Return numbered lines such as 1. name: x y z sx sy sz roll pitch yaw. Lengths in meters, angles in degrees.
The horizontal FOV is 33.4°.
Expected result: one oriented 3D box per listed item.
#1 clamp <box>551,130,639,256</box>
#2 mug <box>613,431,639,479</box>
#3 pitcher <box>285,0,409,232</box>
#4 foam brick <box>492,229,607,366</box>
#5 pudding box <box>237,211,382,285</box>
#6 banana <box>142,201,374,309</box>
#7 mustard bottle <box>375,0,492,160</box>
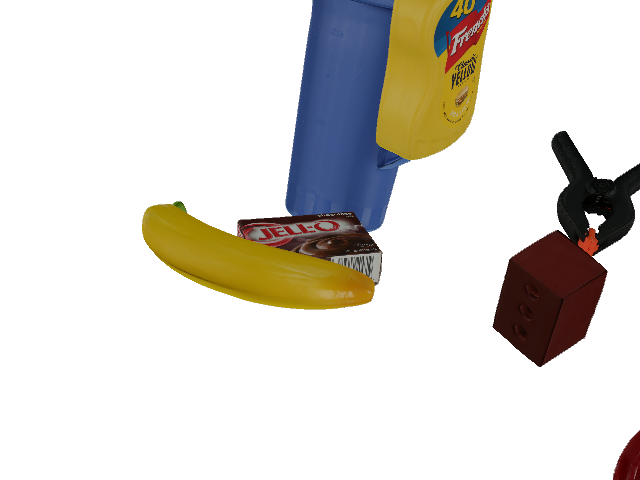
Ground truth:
1. clamp: 0.284 -0.053 1.122 0.120 0.039 0.171 17 45 20
2. mug: 0.151 0.117 0.353 0.117 0.081 0.093 5 37 8
3. pitcher: 0.043 -0.132 1.105 0.145 0.243 0.149 11 17 -2
4. foam brick: 0.170 0.044 0.794 0.051 0.078 0.053 -26 51 -28
5. pudding box: -0.012 0.010 0.946 0.113 0.039 0.090 -3 26 -15
6. banana: -0.057 0.007 0.694 0.198 0.037 0.069 24 38 39
7. mustard bottle: 0.085 -0.155 0.746 0.058 0.192 0.096 30 47 26
